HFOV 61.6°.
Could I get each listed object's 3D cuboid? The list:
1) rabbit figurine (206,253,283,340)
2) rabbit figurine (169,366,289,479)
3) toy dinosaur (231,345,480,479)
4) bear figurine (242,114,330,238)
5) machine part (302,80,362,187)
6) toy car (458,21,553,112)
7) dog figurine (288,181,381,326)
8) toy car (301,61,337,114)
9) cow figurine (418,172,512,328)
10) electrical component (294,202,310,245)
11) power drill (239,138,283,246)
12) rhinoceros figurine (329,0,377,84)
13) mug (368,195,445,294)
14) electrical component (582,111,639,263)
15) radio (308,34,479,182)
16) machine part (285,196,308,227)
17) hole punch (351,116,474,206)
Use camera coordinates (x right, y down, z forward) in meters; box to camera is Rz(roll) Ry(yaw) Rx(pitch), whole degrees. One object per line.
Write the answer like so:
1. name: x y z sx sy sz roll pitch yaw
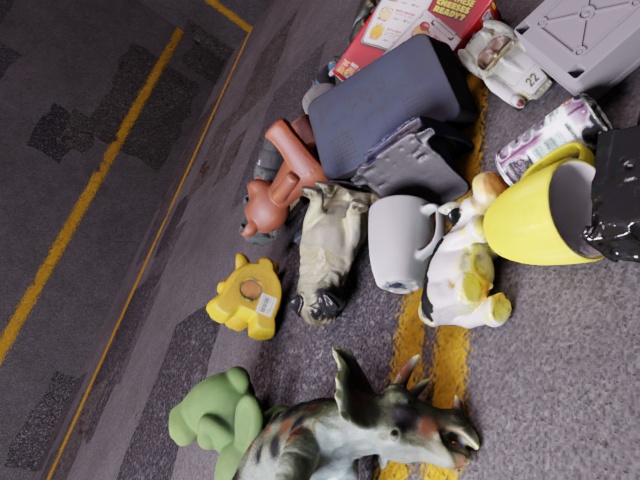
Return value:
1. rabbit figurine: -0.138 0.102 0.969 0.173 0.122 0.162 124 158 -59
2. rabbit figurine: -0.113 0.278 0.758 0.159 0.121 0.170 -44 46 16
3. toy dinosaur: -0.022 0.244 0.592 0.405 0.131 0.192 -41 17 43
4. bear figurine: -0.071 -0.100 0.898 0.196 0.132 0.120 -34 0 34
5. machine part: 0.029 -0.191 0.944 0.079 0.079 0.243 -41 56 35
6. toy car: 0.237 -0.228 0.688 0.073 0.056 0.202 -48 26 22
7. dog figurine: 0.026 0.018 0.793 0.121 0.172 0.190 21 109 31
8. toy car: 0.038 -0.298 1.114 0.103 0.109 0.161 -50 0 -44
9. cow figurine: 0.155 0.011 0.569 0.098 0.068 0.167 -30 36 57
10. electrical component: -0.002 -0.003 0.868 0.048 0.075 0.119 -38 28 41
11. power drill: -0.110 -0.100 1.074 0.207 0.086 0.231 -102 22 -60
12. rhinoceros figurine: 0.072 -0.348 0.972 0.112 0.073 0.190 -25 40 50
13. mug: 0.109 0.007 0.655 0.110 0.080 0.107 -19 57 44
14. electrical component: 0.277 -0.053 0.415 0.115 0.058 0.134 -14 51 54
15. radio: 0.095 -0.183 0.773 0.230 0.073 0.131 -23 80 35
16. machine part: -0.050 -0.096 1.113 0.084 0.039 0.139 -53 26 34
17. hole punch: 0.127 -0.103 0.699 0.142 0.115 0.092 -29 30 47
